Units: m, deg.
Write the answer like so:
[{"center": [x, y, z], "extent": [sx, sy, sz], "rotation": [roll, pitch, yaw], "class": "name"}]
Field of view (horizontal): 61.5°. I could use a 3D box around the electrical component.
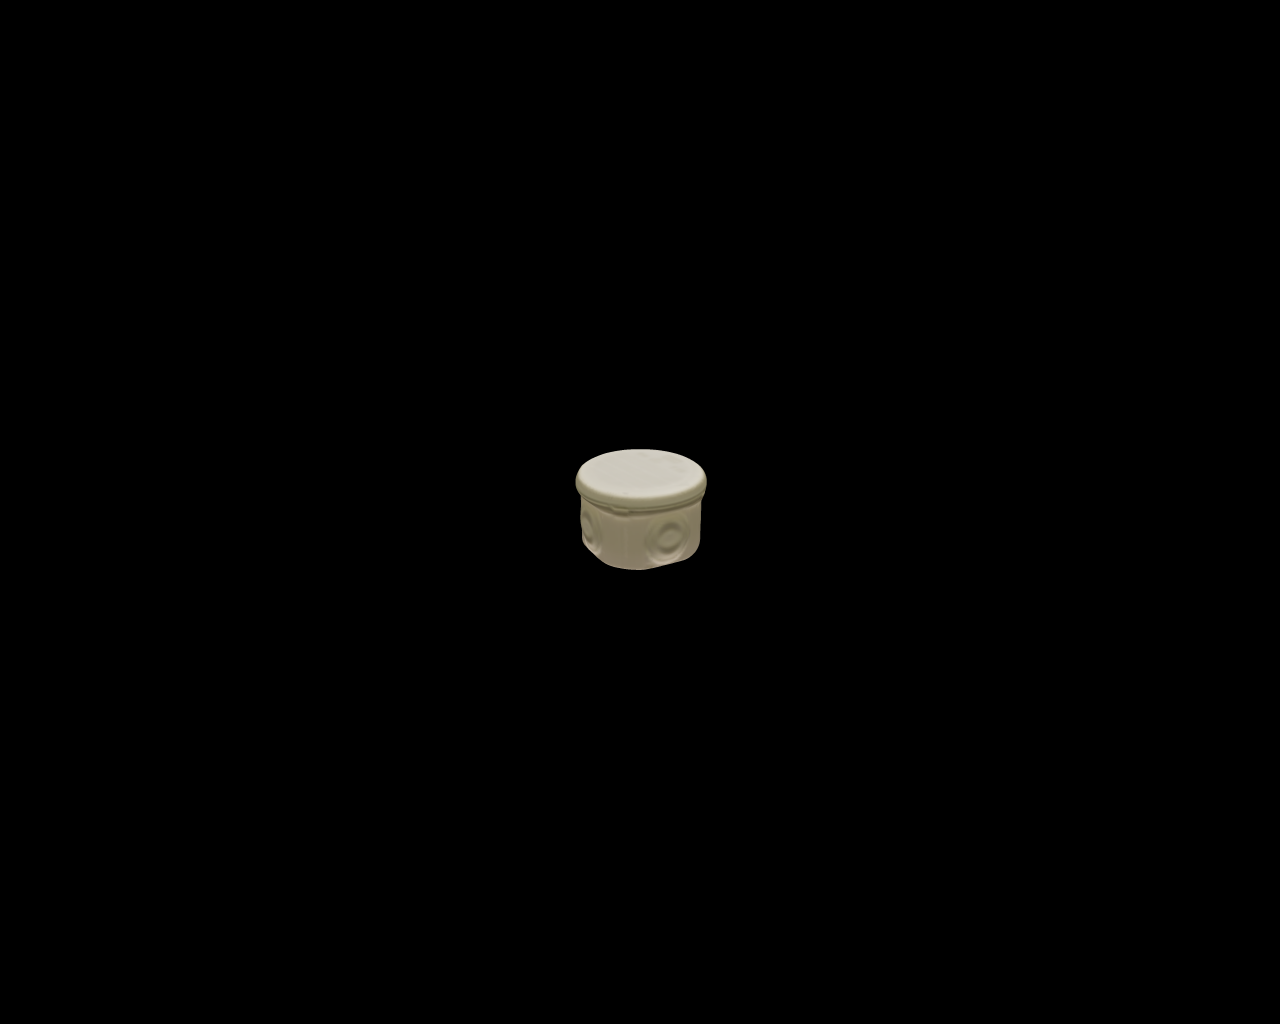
[{"center": [0.001, -0.003, 0.650], "extent": [0.080, 0.050, 0.080], "rotation": [0, 25, 0], "class": "electrical component"}]
